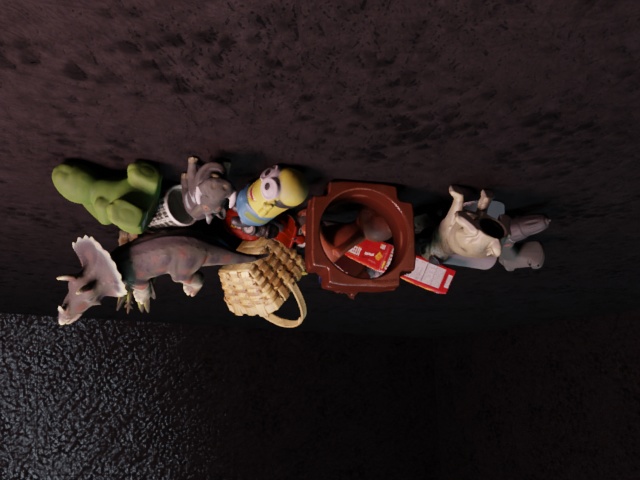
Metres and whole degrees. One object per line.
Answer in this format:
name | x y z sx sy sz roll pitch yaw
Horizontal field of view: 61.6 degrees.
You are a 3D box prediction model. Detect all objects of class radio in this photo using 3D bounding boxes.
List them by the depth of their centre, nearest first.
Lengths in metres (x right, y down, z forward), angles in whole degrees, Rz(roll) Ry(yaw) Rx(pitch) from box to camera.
radio | -0.261 -0.013 1.218 0.131 0.073 0.229 -2 162 10

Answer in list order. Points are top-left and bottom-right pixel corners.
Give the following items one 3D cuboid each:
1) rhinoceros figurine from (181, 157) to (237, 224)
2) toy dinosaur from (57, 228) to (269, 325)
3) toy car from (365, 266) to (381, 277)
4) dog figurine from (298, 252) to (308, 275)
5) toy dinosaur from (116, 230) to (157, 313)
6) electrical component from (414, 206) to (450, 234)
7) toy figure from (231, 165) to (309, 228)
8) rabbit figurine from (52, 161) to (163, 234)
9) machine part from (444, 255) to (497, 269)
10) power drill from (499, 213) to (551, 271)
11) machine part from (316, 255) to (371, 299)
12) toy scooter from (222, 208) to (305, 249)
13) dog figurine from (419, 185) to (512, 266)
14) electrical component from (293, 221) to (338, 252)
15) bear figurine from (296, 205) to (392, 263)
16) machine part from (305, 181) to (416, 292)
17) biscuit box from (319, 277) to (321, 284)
rhinoceros figurine | -0.194 -0.081 0.913 0.073 0.112 0.190 9 169 -23
toy dinosaur | -0.294 0.035 1.018 0.405 0.131 0.192 -17 165 -13
toy car | 0.150 0.070 1.449 0.161 0.103 0.109 13 157 -35
dog figurine | -0.109 0.097 1.432 0.108 0.191 0.219 13 175 -20
toy dinosaur | -0.440 0.072 1.288 0.105 0.198 0.471 8 160 -18
electrical component | 0.235 -0.045 1.173 0.078 0.045 0.102 38 146 -19
toy figure | -0.095 -0.077 0.985 0.089 0.082 0.180 -12 166 -39
rabbit figurine | -0.373 -0.088 0.942 0.170 0.121 0.159 22 166 -10
machine part | 0.365 0.029 1.362 0.243 0.079 0.079 9 161 -29
power drill | 0.452 0.006 1.254 0.232 0.086 0.207 -11 158 40
machine part | 0.048 0.078 1.408 0.179 0.056 0.179 35 158 16
toy scooter | -0.104 -0.024 1.113 0.184 0.075 0.135 7 -163 -37
dog figurine | 0.276 0.011 1.059 0.121 0.172 0.190 13 133 -11
electrical component | -0.003 -0.004 1.278 0.134 0.058 0.115 8 164 -26
bear figurine | 0.067 -0.032 1.123 0.196 0.120 0.131 -27 115 4
machine part | 0.074 -0.004 1.018 0.201 0.201 0.087 3 165 -13
biscuit box | 0.098 0.103 1.642 0.203 0.063 0.059 3 164 -9
